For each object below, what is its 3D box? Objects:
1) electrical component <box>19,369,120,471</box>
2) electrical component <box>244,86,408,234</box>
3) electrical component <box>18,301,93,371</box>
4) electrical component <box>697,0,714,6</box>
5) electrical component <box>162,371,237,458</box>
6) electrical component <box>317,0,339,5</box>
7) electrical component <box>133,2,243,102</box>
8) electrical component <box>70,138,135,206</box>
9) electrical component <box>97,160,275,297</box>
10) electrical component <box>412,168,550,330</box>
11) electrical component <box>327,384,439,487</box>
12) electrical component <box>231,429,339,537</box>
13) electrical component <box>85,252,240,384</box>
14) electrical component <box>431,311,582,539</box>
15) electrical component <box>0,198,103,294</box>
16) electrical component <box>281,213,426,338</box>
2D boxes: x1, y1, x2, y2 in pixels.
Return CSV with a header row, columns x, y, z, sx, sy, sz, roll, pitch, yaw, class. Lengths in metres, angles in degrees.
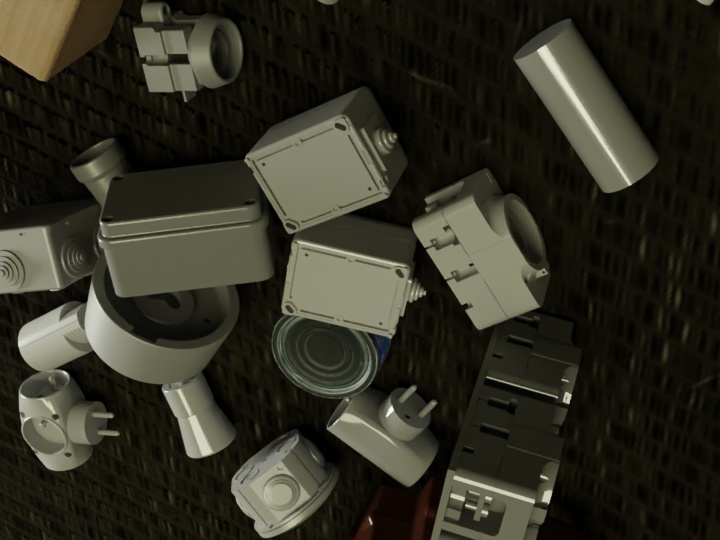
x,y,z,sx,sy,sz,roll,pitch,yaw,class
-0.243,0.129,0.915,0.079,0.044,0.077,1,120,17,electrical component
-0.014,-0.076,0.703,0.096,0.061,0.061,-19,113,29,electrical component
-0.231,0.049,0.863,0.081,0.043,0.043,-24,110,29,electrical component
0.203,-0.173,0.581,0.043,0.043,0.062,34,127,-3,electrical component
-0.133,0.113,0.871,0.044,0.044,0.065,-13,110,25,electrical component
-0.006,-0.193,0.642,0.078,0.040,0.040,-33,105,32,electrical component
-0.111,-0.143,0.705,0.055,0.048,0.066,5,122,25,electrical component
-0.181,-0.066,0.780,0.040,0.040,0.046,-17,119,27,electrical component
-0.117,-0.031,0.739,0.113,0.078,0.057,-7,123,0,electrical component
0.085,-0.015,0.712,0.056,0.050,0.089,-24,110,29,electrical component
0.027,0.115,0.815,0.077,0.043,0.079,37,125,-5,electrical component
-0.061,0.170,0.857,0.080,0.080,0.051,-32,101,31,electrical component
-0.149,0.034,0.791,0.108,0.108,0.060,30,131,0,electrical component
0.097,0.117,0.706,0.060,0.186,0.105,15,124,10,electrical component
-0.236,-0.017,0.793,0.100,0.100,0.048,-4,105,21,electrical component
0.000,0.000,0.748,0.096,0.061,0.061,13,123,2,electrical component
